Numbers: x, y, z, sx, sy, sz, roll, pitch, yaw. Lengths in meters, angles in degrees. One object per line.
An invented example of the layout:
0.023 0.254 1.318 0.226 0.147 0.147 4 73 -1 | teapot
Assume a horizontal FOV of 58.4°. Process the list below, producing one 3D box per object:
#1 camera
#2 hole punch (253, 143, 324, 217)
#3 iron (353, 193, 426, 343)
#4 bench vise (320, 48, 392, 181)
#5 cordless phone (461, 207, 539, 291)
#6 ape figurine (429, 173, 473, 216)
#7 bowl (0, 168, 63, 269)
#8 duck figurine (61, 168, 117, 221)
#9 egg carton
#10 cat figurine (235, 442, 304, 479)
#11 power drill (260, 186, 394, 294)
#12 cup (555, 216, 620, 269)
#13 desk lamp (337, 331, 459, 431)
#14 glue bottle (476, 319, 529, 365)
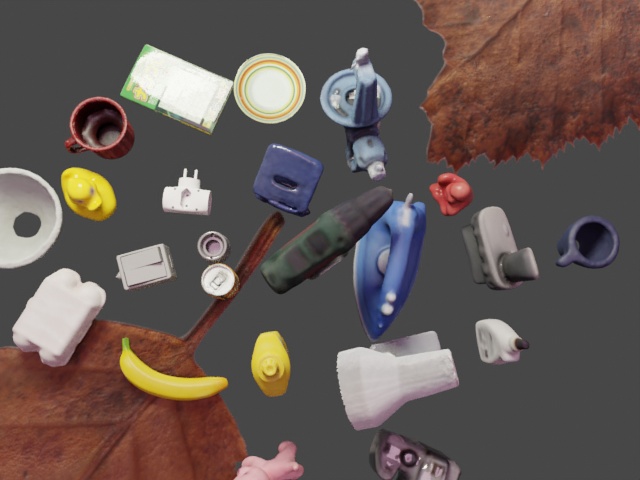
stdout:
0.145 0.402 0.939 0.143 0.100 0.137 24 82 -1 | camera
-0.054 -0.101 0.993 0.108 0.091 0.101 22 82 -1 | hole punch
0.120 0.046 0.962 0.118 0.141 0.258 10 82 -3 | iron
0.083 -0.214 0.953 0.121 0.219 0.207 -33 86 -7 | bench vise
0.315 0.009 0.959 0.094 0.185 0.147 -17 84 -6 | cordless phone
0.239 -0.082 1.012 0.076 0.092 0.078 11 82 -2 | ape figurine
-0.507 -0.032 0.959 0.167 0.074 0.167 1 83 -4 | bowl
-0.400 -0.083 0.968 0.077 0.086 0.104 -43 87 -8 | duck figurine
-0.430 0.127 0.947 0.107 0.069 0.150 29 82 0 | egg carton
-0.089 0.384 0.915 0.128 0.117 0.067 -23 85 -7 | cat figurine
0.008 0.003 0.925 0.230 0.208 0.075 -37 86 -8 | power drill
0.453 0.016 1.014 0.118 0.095 0.091 -33 86 -7 | cup
0.122 0.211 0.905 0.203 0.213 0.118 -14 84 -6 | desk lamp
0.304 0.170 0.944 0.037 0.173 0.078 -6 83 -4 | glue bottle
